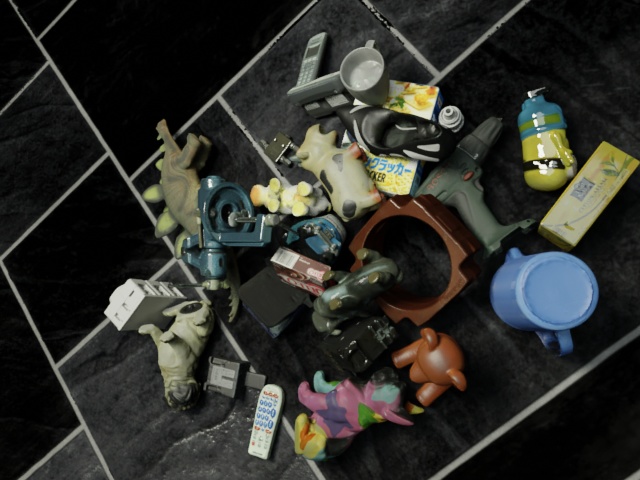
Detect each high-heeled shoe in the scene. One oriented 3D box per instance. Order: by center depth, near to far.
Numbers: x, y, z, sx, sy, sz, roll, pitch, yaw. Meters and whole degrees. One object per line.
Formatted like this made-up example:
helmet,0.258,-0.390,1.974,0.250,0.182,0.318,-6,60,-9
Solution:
high-heeled shoe,0.121,-0.197,0.938,0.249,0.145,0.086,25,90,17

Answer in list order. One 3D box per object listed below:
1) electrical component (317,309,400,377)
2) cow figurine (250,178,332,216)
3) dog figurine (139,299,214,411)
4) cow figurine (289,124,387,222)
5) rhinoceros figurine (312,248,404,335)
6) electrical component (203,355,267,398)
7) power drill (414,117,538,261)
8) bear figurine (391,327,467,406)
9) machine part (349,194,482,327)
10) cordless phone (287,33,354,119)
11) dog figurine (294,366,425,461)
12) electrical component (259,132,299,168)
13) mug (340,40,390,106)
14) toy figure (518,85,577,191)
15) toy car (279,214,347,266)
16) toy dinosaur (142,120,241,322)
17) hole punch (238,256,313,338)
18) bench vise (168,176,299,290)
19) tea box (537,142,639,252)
electrical component,0.062,0.184,0.981,0.115,0.134,0.058,-38,103,-22
cow figurine,-0.060,-0.084,1.095,0.168,0.098,0.068,11,92,39
dog figurine,-0.270,0.239,1.125,0.121,0.172,0.190,16,127,48
cow figurine,0.029,-0.126,0.996,0.127,0.085,0.195,-27,81,11
rhinoceros figurine,0.056,0.093,0.937,0.190,0.112,0.073,-40,54,22
electrical component,-0.172,0.282,1.096,0.119,0.047,0.074,12,87,22
power drill,0.294,-0.083,0.969,0.232,0.086,0.207,-41,75,11
bear figurine,0.185,0.214,0.901,0.132,0.195,0.120,-38,76,12
machine part,0.168,0.032,0.957,0.201,0.087,0.201,49,122,16
cordless phone,0.018,-0.355,1.101,0.147,0.088,0.184,-7,64,38
dog figurine,0.070,0.316,0.960,0.219,0.108,0.191,3,89,26
electrical component,-0.086,-0.198,1.148,0.094,0.021,0.063,38,95,21
mug,0.090,-0.300,0.985,0.081,0.107,0.109,3,78,20
toy figure,0.393,-0.175,0.948,0.089,0.082,0.180,-18,84,35
toy car,-0.002,-0.003,1.038,0.109,0.161,0.103,48,63,-2
toy dinosaur,-0.257,-0.060,1.151,0.198,0.105,0.471,-35,75,18
hole punch,-0.091,0.121,1.080,0.116,0.092,0.142,-38,67,-21
bench vise,-0.166,-0.012,0.994,0.241,0.128,0.223,0,78,41
tea box,0.446,-0.068,0.903,0.068,0.098,0.169,37,93,19
